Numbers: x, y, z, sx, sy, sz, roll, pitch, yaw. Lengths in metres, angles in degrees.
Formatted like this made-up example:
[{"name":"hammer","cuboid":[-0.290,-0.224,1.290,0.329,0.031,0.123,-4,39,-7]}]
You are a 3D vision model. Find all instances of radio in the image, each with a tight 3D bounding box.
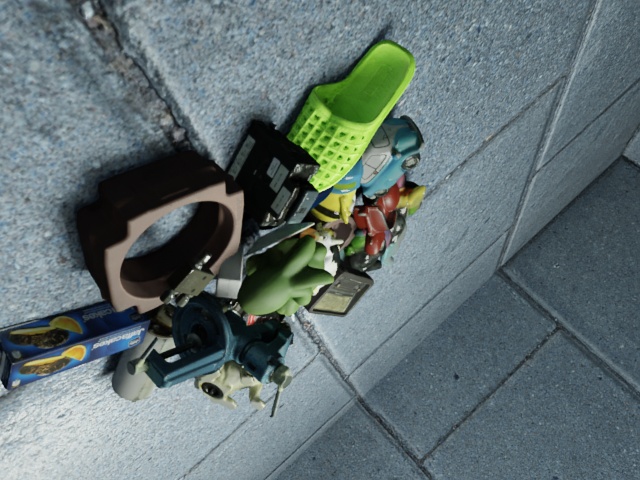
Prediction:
[{"name":"radio","cuboid":[0.039,0.115,1.314,0.131,0.073,0.229,-49,156,9]}]

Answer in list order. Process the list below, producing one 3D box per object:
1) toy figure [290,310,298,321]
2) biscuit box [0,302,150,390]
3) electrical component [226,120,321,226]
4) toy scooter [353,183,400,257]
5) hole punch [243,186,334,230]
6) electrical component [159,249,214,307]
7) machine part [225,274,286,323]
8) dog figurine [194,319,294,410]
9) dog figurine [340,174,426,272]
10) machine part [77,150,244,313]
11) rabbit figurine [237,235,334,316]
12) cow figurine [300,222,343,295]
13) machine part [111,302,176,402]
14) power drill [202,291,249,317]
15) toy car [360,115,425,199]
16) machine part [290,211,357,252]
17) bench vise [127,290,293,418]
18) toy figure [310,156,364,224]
[{"name":"toy figure","cuboid":[-0.068,0.118,1.170,0.064,0.058,0.154,-53,162,-38]},{"name":"biscuit box","cuboid":[-0.349,0.141,0.768,0.202,0.059,0.062,-15,142,-48]},{"name":"electrical component","cuboid":[-0.065,-0.086,0.764,0.058,0.134,0.115,-8,139,-52]},{"name":"toy scooter","cuboid":[0.110,-0.065,1.076,0.135,0.075,0.184,47,49,-56]},{"name":"hole punch","cuboid":[-0.050,-0.067,0.878,0.142,0.092,0.115,-34,158,-30]},{"name":"electrical component","cuboid":[-0.176,0.053,0.740,0.094,0.021,0.063,-48,156,5]},{"name":"machine part","cuboid":[-0.105,0.109,0.966,0.084,0.039,0.138,-58,141,-1]},{"name":"dog figurine","cuboid":[-0.158,0.244,1.132,0.191,0.172,0.121,-66,159,-50]},{"name":"dog figurine","cuboid":[0.143,-0.048,1.189,0.191,0.109,0.219,-11,135,-47]},{"name":"machine part","cuboid":[-0.208,-0.010,0.720,0.201,0.087,0.201,-29,150,-32]},{"name":"rabbit figurine","cuboid":[-0.054,0.067,0.843,0.159,0.121,0.170,-27,-175,27]},{"name":"cow figurine","cuboid":[0.005,0.023,0.986,0.098,0.068,0.167,-35,156,-24]},{"name":"machine part","cuboid":[-0.296,0.193,0.915,0.079,0.079,0.243,-12,140,-50]},{"name":"power drill","cuboid":[-0.155,0.117,1.013,0.207,0.086,0.231,-36,152,-29]},{"name":"toy car","cuboid":[0.103,-0.155,0.975,0.103,0.109,0.161,12,135,-35]},{"name":"machine part","cuboid":[-0.002,-0.003,1.087,0.179,0.056,0.179,-35,155,-19]},{"name":"bench vise","cuboid":[-0.160,0.165,0.786,0.240,0.224,0.128,-11,139,-53]},{"name":"toy figure","cuboid":[0.027,-0.104,0.938,0.180,0.089,0.082,98,17,-56]}]
